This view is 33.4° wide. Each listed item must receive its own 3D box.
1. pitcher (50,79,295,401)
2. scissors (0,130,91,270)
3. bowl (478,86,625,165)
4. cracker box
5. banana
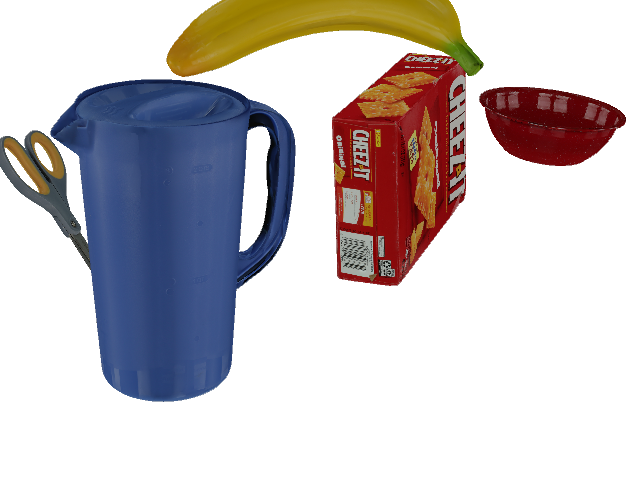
[{"bbox_3d":[-0.113,-0.001,0.850,0.149,0.243,0.144,11,25,19],"label":"pitcher"},{"bbox_3d":[-0.250,-0.030,1.069,0.016,0.201,0.096,-26,27,22],"label":"scissors"},{"bbox_3d":[0.253,-0.124,1.188,0.162,0.055,0.162,5,23,-2],"label":"bowl"},{"bbox_3d":[0.083,-0.075,1.044,0.072,0.164,0.213,9,28,23],"label":"cracker box"},{"bbox_3d":[0.003,-0.135,0.653,0.197,0.069,0.037,-3,-30,-12],"label":"banana"}]
